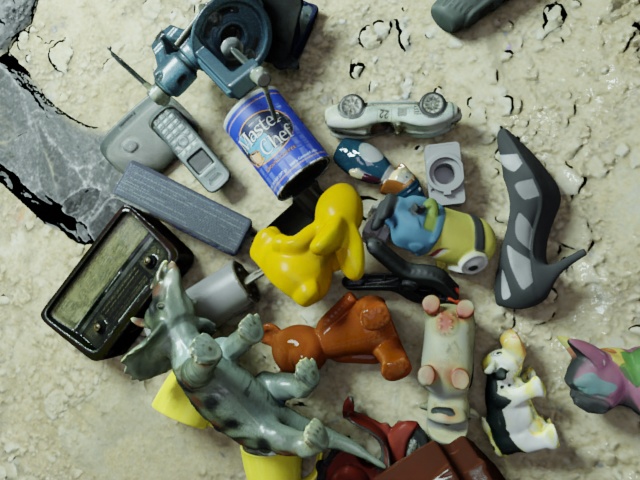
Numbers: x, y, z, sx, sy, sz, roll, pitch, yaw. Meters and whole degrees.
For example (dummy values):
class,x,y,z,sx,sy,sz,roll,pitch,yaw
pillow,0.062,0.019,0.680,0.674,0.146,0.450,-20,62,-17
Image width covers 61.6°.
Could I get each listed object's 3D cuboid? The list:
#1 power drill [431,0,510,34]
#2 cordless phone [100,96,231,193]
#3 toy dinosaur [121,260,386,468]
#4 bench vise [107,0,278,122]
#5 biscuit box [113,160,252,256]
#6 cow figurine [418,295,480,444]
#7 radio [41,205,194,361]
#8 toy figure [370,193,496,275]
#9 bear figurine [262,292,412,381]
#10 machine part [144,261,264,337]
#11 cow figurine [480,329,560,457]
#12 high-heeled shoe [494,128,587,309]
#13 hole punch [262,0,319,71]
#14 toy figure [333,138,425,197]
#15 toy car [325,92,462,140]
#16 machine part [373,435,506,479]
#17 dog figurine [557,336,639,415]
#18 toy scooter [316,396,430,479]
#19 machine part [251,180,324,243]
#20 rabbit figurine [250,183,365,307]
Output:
class,x,y,z,sx,sy,sz,roll,pitch,yaw
power drill,0.228,-0.441,0.803,0.232,0.086,0.207,-45,88,7
cordless phone,-0.239,-0.127,0.855,0.146,0.088,0.184,-41,85,5
toy dinosaur,-0.109,0.210,0.732,0.404,0.131,0.192,48,134,-9
bench vise,-0.146,-0.252,0.746,0.224,0.128,0.241,-37,50,-4
biscuit box,-0.205,-0.044,0.818,0.202,0.059,0.063,27,82,-10
cow figurine,0.178,0.186,0.752,0.086,0.127,0.195,0,70,19
radio,-0.317,0.072,0.857,0.131,0.073,0.229,38,93,10
toy figure,0.165,-0.014,0.756,0.180,0.082,0.089,26,87,-9
bear figurine,0.015,0.151,0.770,0.196,0.132,0.120,-19,102,1
machine part,-0.183,0.106,0.831,0.243,0.079,0.079,-33,82,7
cow figurine,0.265,0.215,0.756,0.098,0.068,0.167,-19,83,14
high-heeled shoe,0.276,-0.028,0.781,0.145,0.086,0.249,-37,62,35
hole punch,-0.073,-0.339,0.847,0.142,0.092,0.115,24,115,8
toy figure,0.093,-0.098,0.805,0.155,0.057,0.064,32,79,12
toy car,0.108,-0.181,0.802,0.202,0.073,0.056,2,83,10
machine part,0.151,0.360,0.702,0.201,0.087,0.200,-37,126,7
dog figurine,0.436,0.162,0.711,0.219,0.108,0.191,27,92,13
toy scooter,0.058,0.309,0.779,0.135,0.075,0.184,44,91,10
machine part,-0.042,-0.030,0.818,0.139,0.084,0.039,-34,47,12
rabbit figurine,-0.002,-0.002,0.749,0.122,0.162,0.173,35,94,-22
